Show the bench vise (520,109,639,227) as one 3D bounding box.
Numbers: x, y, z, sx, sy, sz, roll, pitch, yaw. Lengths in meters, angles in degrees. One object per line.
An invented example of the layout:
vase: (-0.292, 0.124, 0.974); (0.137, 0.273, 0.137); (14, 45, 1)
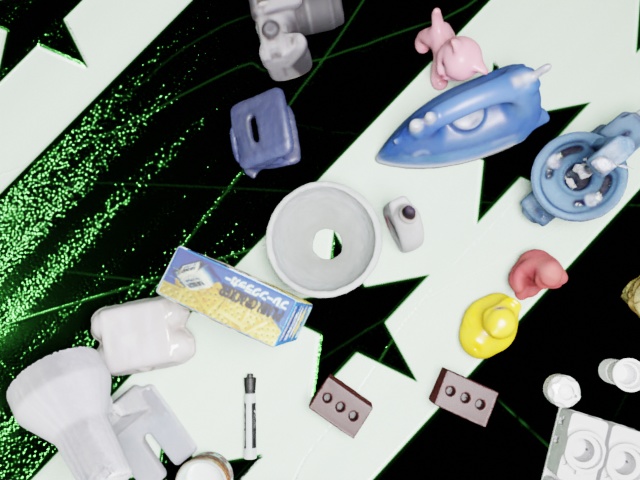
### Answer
bench vise: (0.366, -0.119, 0.758); (0.121, 0.220, 0.207); (31, 86, 8)

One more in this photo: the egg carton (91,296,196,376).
egg carton: (-0.259, 0.141, 0.842); (0.150, 0.069, 0.107); (-13, 82, 2)

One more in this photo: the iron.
iron: (0.201, -0.177, 0.816); (0.258, 0.141, 0.118); (-22, 81, 1)

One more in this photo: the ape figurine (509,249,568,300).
ape figurine: (0.311, 0.048, 0.804); (0.077, 0.092, 0.076); (11, 83, 6)

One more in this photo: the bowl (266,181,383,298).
bowl: (0.008, 0.003, 0.840); (0.167, 0.075, 0.167); (0, 82, 4)

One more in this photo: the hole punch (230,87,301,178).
hole punch: (-0.086, -0.160, 0.859); (0.101, 0.091, 0.109); (-12, 82, 2)

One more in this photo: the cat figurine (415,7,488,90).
cat figurine: (0.193, -0.280, 0.843); (0.067, 0.118, 0.128); (-24, 81, 1)

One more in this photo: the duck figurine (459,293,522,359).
duck figurine: (0.243, 0.121, 0.802); (0.077, 0.086, 0.104); (39, 87, 8)

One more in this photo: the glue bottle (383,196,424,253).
glue bottle: (0.117, -0.027, 0.786); (0.037, 0.173, 0.078); (-28, 81, 0)

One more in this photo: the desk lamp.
desk lamp: (-0.282, 0.244, 0.757); (0.118, 0.213, 0.203); (-40, 82, -2)

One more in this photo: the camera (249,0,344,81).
camera: (-0.032, -0.337, 0.874); (0.136, 0.101, 0.143); (-11, 82, 2)
